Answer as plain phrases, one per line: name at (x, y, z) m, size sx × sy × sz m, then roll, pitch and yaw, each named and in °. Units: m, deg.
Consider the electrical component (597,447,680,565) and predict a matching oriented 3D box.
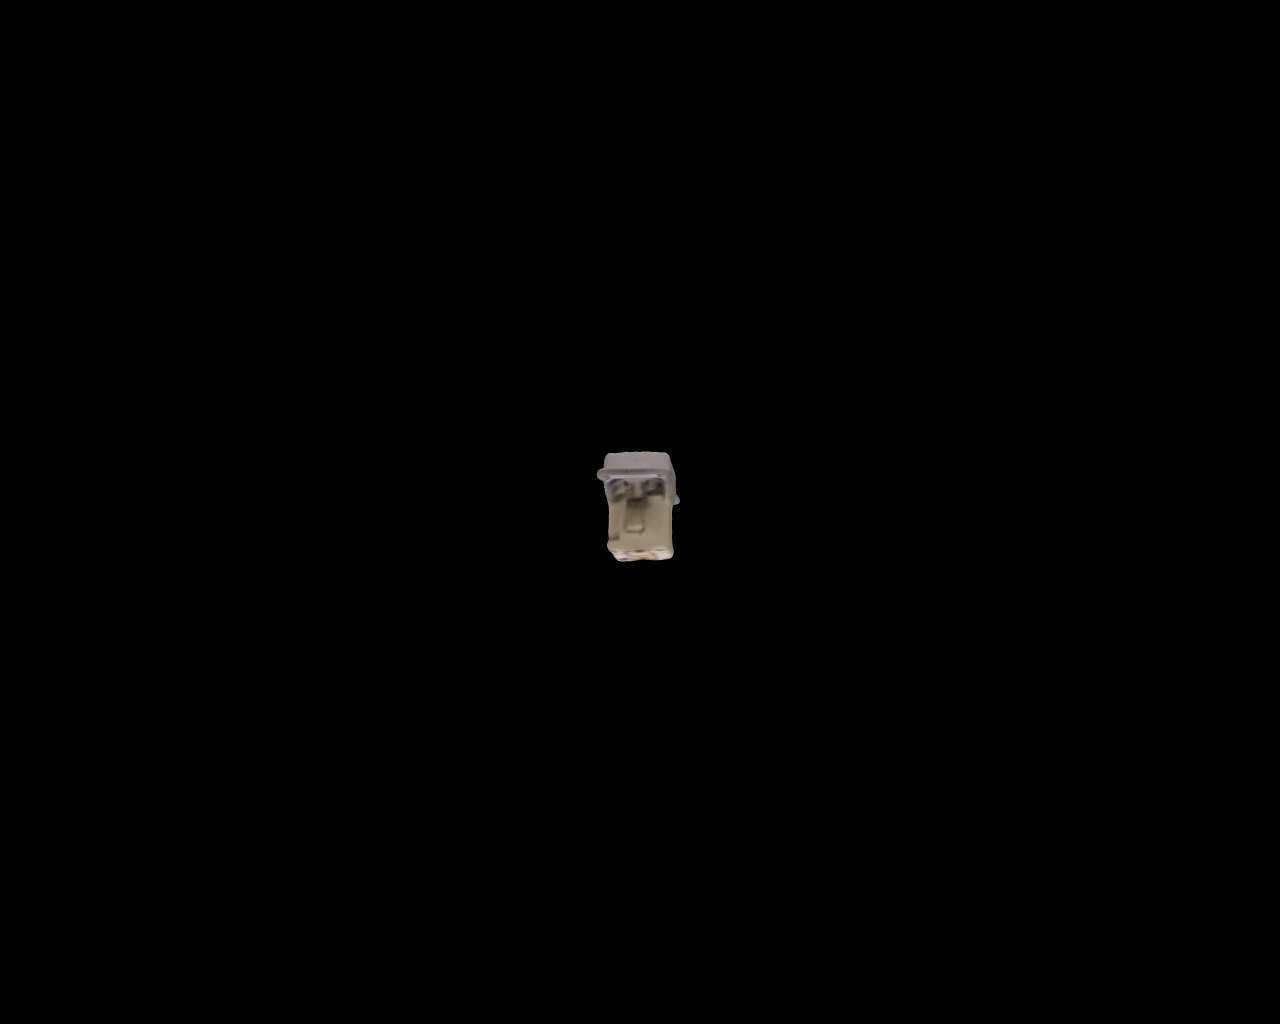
electrical component at (0.001, -0.003, 0.650) m, size 0.042 × 0.064 × 0.081 m, roll -2°, pitch -14°, yaw 7°
